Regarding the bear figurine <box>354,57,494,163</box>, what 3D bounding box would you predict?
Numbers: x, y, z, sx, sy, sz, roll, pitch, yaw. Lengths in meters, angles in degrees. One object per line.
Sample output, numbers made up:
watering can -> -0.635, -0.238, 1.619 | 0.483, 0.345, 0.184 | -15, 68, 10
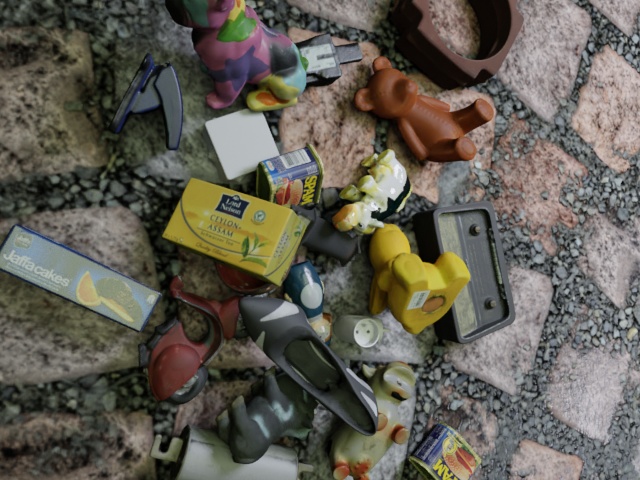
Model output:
bear figurine -> 0.164, -0.216, 0.878 | 0.195, 0.132, 0.120 | 39, 69, -22

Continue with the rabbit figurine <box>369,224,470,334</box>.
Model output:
rabbit figurine -> 0.135, 0.051, 0.852 | 0.122, 0.173, 0.162 | -13, 137, -21

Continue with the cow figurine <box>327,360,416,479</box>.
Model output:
cow figurine -> 0.083, 0.276, 0.840 | 0.085, 0.127, 0.195 | 33, 91, -17

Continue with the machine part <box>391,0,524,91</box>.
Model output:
machine part -> 0.238, -0.382, 0.935 | 0.201, 0.087, 0.201 | 33, 76, -16

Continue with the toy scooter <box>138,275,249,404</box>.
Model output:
toy scooter -> -0.185, 0.127, 0.742 | 0.184, 0.075, 0.135 | -47, 111, -13

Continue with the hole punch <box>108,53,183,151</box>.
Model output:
hole punch -> -0.219, -0.180, 0.723 | 0.092, 0.142, 0.115 | 24, 94, -18

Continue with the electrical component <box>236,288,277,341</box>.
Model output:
electrical component -> -0.097, 0.110, 0.814 | 0.094, 0.021, 0.063 | -32, 99, -19

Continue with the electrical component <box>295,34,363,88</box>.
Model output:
electrical component -> 0.004, -0.287, 0.856 | 0.119, 0.048, 0.074 | -22, 96, -21

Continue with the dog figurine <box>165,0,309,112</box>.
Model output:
dog figurine -> -0.100, -0.276, 0.706 | 0.192, 0.219, 0.108 | -3, 63, -11

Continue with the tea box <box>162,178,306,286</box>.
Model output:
tea box -> -0.117, -0.012, 0.738 | 0.170, 0.068, 0.098 | 17, 78, 23

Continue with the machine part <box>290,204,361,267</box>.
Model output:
machine part -> -0.002, -0.003, 0.838 | 0.139, 0.039, 0.084 | 21, 111, -25

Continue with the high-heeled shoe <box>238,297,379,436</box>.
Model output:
high-heeled shoe -> -0.014, 0.176, 0.730 | 0.086, 0.145, 0.248 | -45, 126, 10

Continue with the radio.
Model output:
radio -> 0.250, 0.051, 0.928 | 0.131, 0.073, 0.229 | -13, 93, -22

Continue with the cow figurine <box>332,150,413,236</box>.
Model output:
cow figurine -> 0.086, -0.059, 0.859 | 0.098, 0.068, 0.167 | 47, 59, -22

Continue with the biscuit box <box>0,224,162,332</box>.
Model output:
biscuit box -> -0.316, 0.052, 0.708 | 0.202, 0.059, 0.063 | 30, 77, -18

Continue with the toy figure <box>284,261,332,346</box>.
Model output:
toy figure -> -0.016, 0.111, 0.830 | 0.064, 0.058, 0.154 | -16, 96, 2

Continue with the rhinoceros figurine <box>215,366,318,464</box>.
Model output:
rhinoceros figurine -> -0.058, 0.244, 0.774 | 0.112, 0.073, 0.190 | 50, 40, 15

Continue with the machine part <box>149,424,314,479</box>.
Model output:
machine part -> -0.121, 0.320, 0.767 | 0.243, 0.079, 0.079 | 20, 81, -21
